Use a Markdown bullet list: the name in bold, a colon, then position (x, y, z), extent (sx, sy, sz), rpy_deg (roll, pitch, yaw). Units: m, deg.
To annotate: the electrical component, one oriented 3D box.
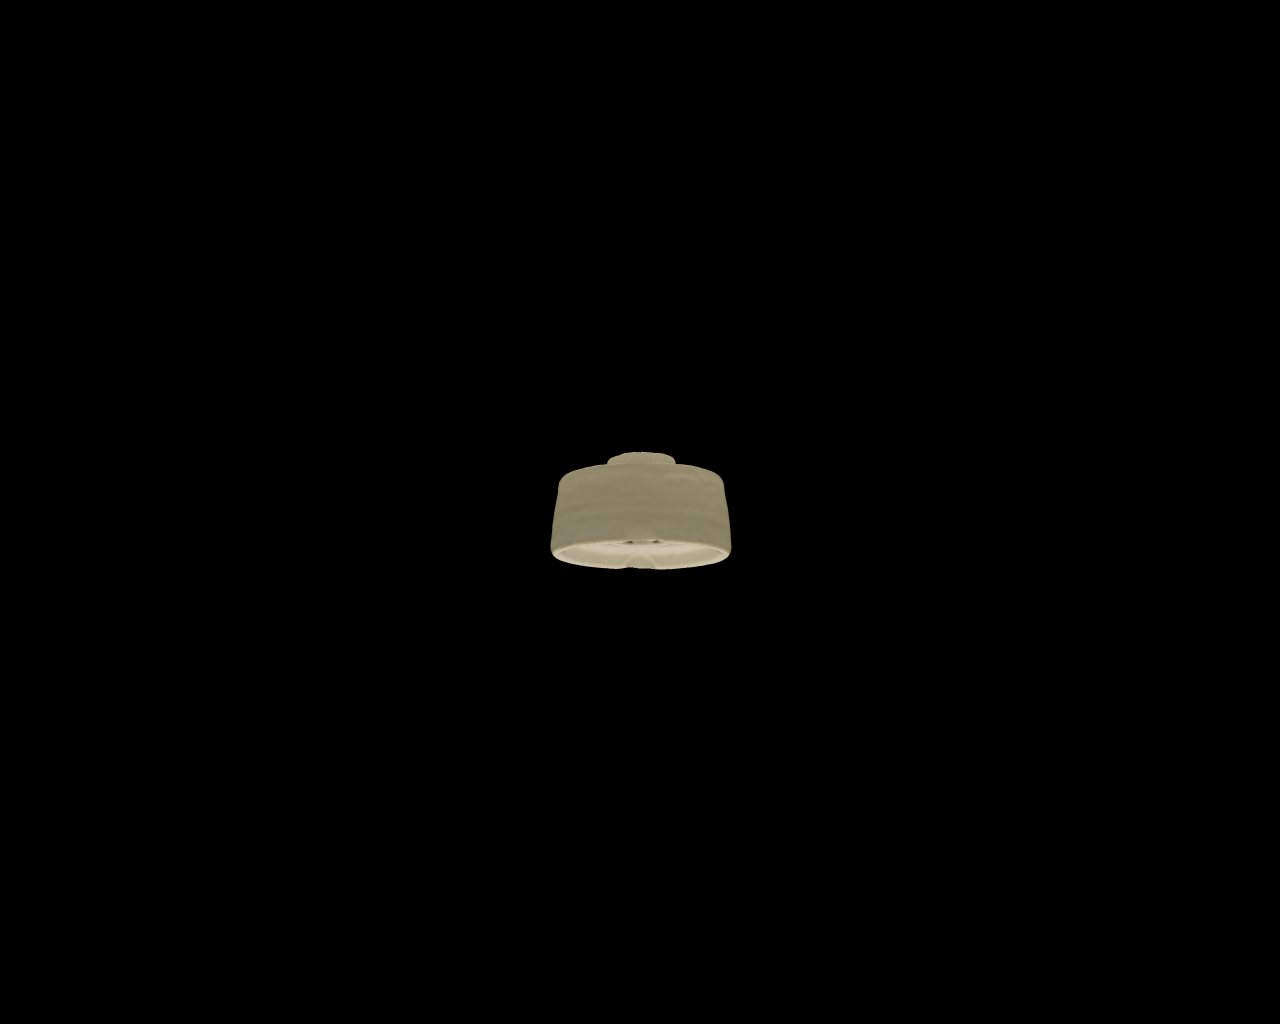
- **electrical component**: position (0.001, -0.003, 0.650), extent (0.108, 0.060, 0.108), rpy_deg (0, -11, 0)
